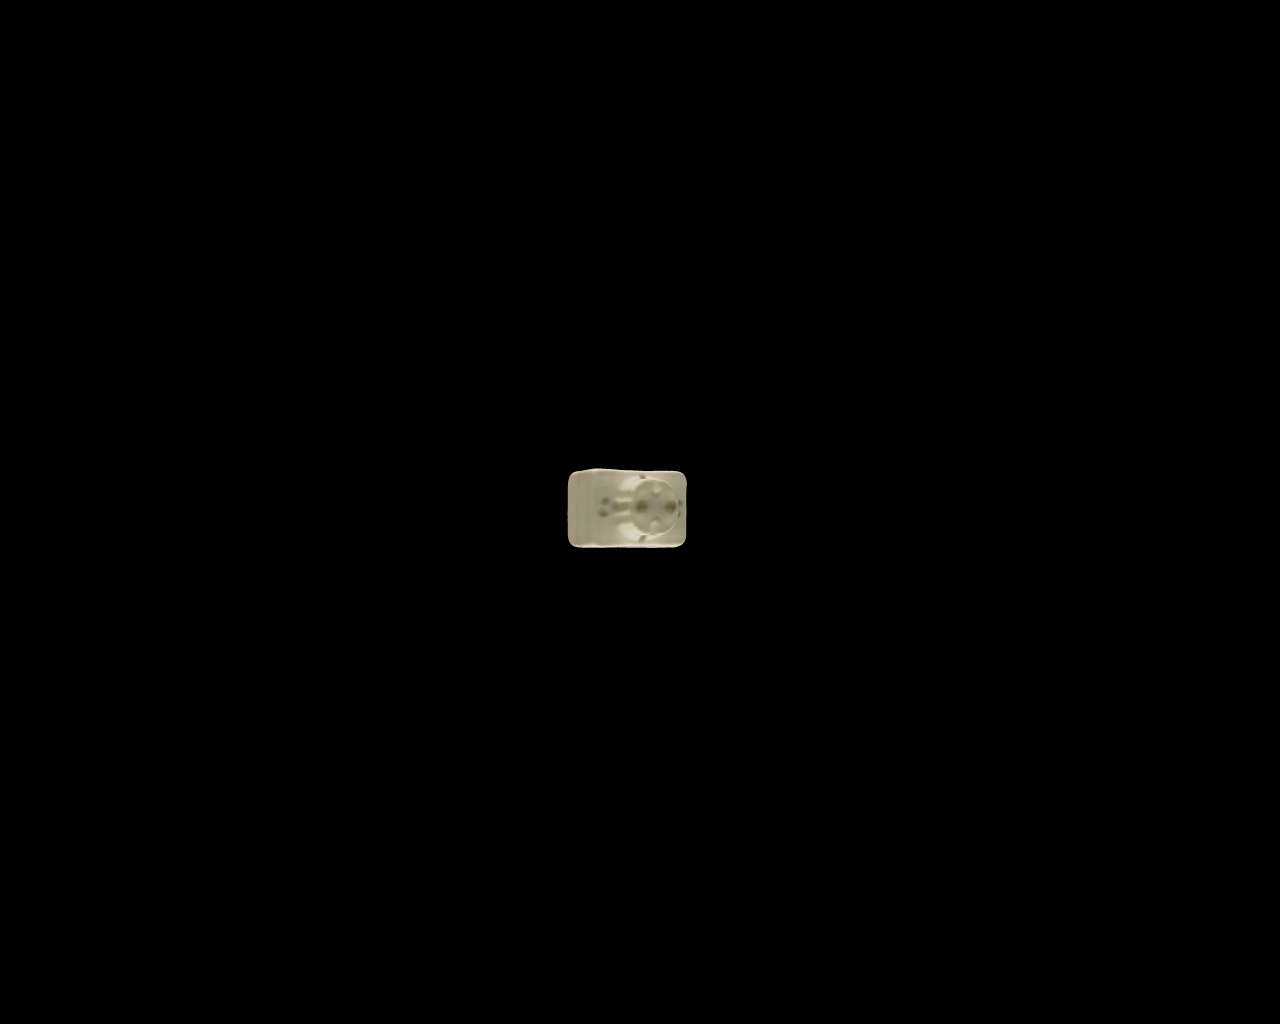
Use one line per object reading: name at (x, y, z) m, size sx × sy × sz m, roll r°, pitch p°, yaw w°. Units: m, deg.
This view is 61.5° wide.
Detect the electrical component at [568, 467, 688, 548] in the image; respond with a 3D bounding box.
electrical component at (0.001, -0.003, 0.650) m, size 0.066 × 0.047 × 0.076 m, roll 2°, pitch -3°, yaw -27°
